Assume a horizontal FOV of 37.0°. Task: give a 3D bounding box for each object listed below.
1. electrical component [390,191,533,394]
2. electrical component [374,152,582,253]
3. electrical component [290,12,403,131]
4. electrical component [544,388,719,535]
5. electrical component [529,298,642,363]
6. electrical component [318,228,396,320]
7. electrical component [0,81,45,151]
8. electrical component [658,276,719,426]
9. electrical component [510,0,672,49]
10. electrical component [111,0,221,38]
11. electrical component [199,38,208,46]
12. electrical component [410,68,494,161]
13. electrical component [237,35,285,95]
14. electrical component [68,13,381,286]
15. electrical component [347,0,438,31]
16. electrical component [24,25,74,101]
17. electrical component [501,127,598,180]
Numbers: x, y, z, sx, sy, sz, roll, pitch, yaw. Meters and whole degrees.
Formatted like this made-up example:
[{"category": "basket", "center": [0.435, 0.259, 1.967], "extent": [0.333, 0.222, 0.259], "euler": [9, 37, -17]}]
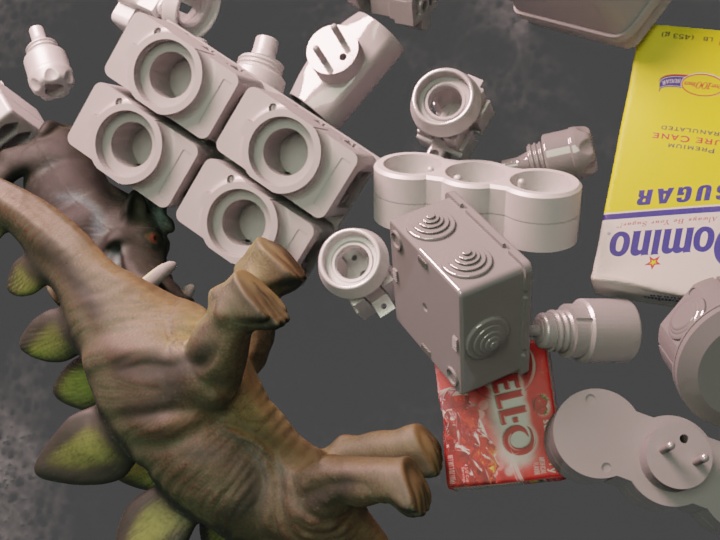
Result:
[{"category": "electrical component", "center": [0.059, 0.015, 0.652], "extent": [0.048, 0.099, 0.099], "euler": [-21, 42, -18]}, {"category": "electrical component", "center": [0.075, -0.030, 0.709], "extent": [0.138, 0.052, 0.073], "euler": [10, 117, 21]}, {"category": "electrical component", "center": [-0.014, -0.145, 0.752], "extent": [0.043, 0.079, 0.077], "euler": [39, 88, 21]}, {"category": "electrical component", "center": [0.177, 0.108, 0.613], "extent": [0.138, 0.073, 0.052], "euler": [19, 74, 7]}, {"category": "electrical component", "center": [0.137, 0.038, 0.665], "extent": [0.078, 0.040, 0.040], "euler": [1, 72, -16]}, {"category": "electrical component", "center": [0.000, 0.000, 0.719], "extent": [0.048, 0.055, 0.066], "euler": [-34, 69, 4]}, {"category": "electrical component", "center": [-0.284, -0.122, 0.828], "extent": [0.047, 0.065, 0.076], "euler": [-37, 68, 3]}, {"category": "electrical component", "center": [0.216, 0.046, 0.621], "extent": [0.080, 0.051, 0.080], "euler": [-1, 112, -3]}, {"category": "electrical component", "center": [0.151, -0.199, 0.710], "extent": [0.078, 0.057, 0.113], "euler": [-53, 39, -3]}, {"category": "electrical component", "center": [-0.144, -0.209, 0.819], "extent": [0.057, 0.058, 0.078], "euler": [27, 83, 24]}, {"category": "electrical component", "center": [-0.124, -0.142, 0.801], "extent": [0.043, 0.043, 0.062], "euler": [-4, 72, 15]}, {"category": "electrical component", "center": [0.062, -0.107, 0.732], "extent": [0.048, 0.055, 0.066], "euler": [27, 83, 21]}, {"category": "electrical component", "center": [-0.075, -0.140, 0.787], "extent": [0.043, 0.043, 0.062], "euler": [9, 76, 18]}, {"category": "electrical component", "center": [-0.096, -0.082, 0.735], "extent": [0.186, 0.060, 0.105], "euler": [34, 102, 11]}, {"category": "electrical component", "center": [0.022, -0.207, 0.774], "extent": [0.055, 0.066, 0.048], "euler": [17, 45, 27]}, {"category": "electrical component", "center": [-0.248, -0.166, 0.848], "extent": [0.035, 0.035, 0.061], "euler": [-25, 68, 7]}, {"category": "electrical component", "center": [0.125, -0.074, 0.717], "extent": [0.061, 0.035, 0.035], "euler": [-11, 72, 15]}]
